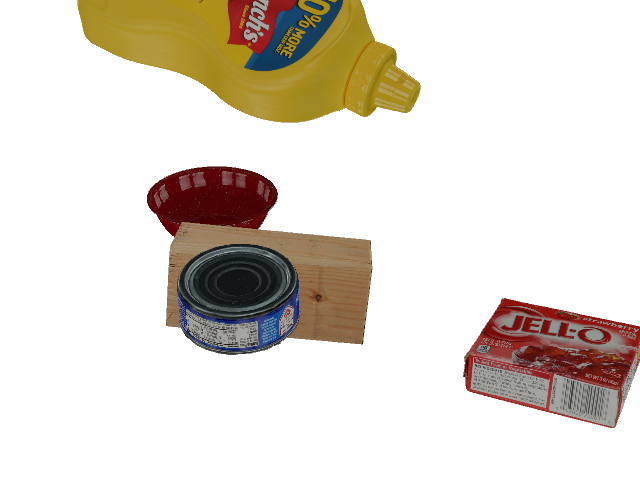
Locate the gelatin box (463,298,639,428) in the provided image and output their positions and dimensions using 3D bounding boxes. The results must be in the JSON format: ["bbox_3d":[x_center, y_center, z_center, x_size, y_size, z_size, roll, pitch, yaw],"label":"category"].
[{"bbox_3d":[0.137,0.068,0.622,0.089,0.030,0.073,12,28,23],"label":"gelatin box"}]

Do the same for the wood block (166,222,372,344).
[{"bbox_3d":[-0.053,0.045,1.130,0.206,0.091,0.090,6,19,0],"label":"wood block"}]

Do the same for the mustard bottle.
[{"bbox_3d":[-0.033,-0.118,0.600,0.192,0.096,0.058,26,-28,12],"label":"mustard bottle"}]

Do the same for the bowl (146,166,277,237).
[{"bbox_3d":[-0.134,-0.034,1.329,0.162,0.055,0.162,1,30,-1],"label":"bowl"}]

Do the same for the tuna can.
[{"bbox_3d":[-0.057,0.039,0.743,0.086,0.034,0.086,0,36,0],"label":"tuna can"}]
